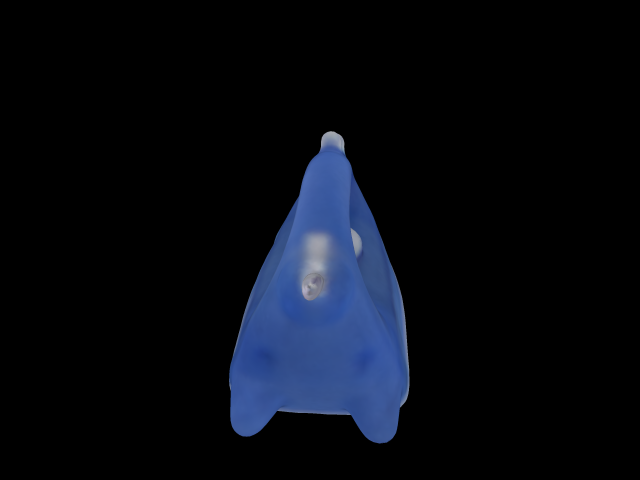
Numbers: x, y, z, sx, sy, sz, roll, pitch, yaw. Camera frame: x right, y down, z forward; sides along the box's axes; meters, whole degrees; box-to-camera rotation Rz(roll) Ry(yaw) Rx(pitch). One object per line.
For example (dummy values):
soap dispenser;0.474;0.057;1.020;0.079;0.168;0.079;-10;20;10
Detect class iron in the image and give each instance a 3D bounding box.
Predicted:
iron;0.004;0.001;0.400;0.118;0.141;0.258;2;40;2
